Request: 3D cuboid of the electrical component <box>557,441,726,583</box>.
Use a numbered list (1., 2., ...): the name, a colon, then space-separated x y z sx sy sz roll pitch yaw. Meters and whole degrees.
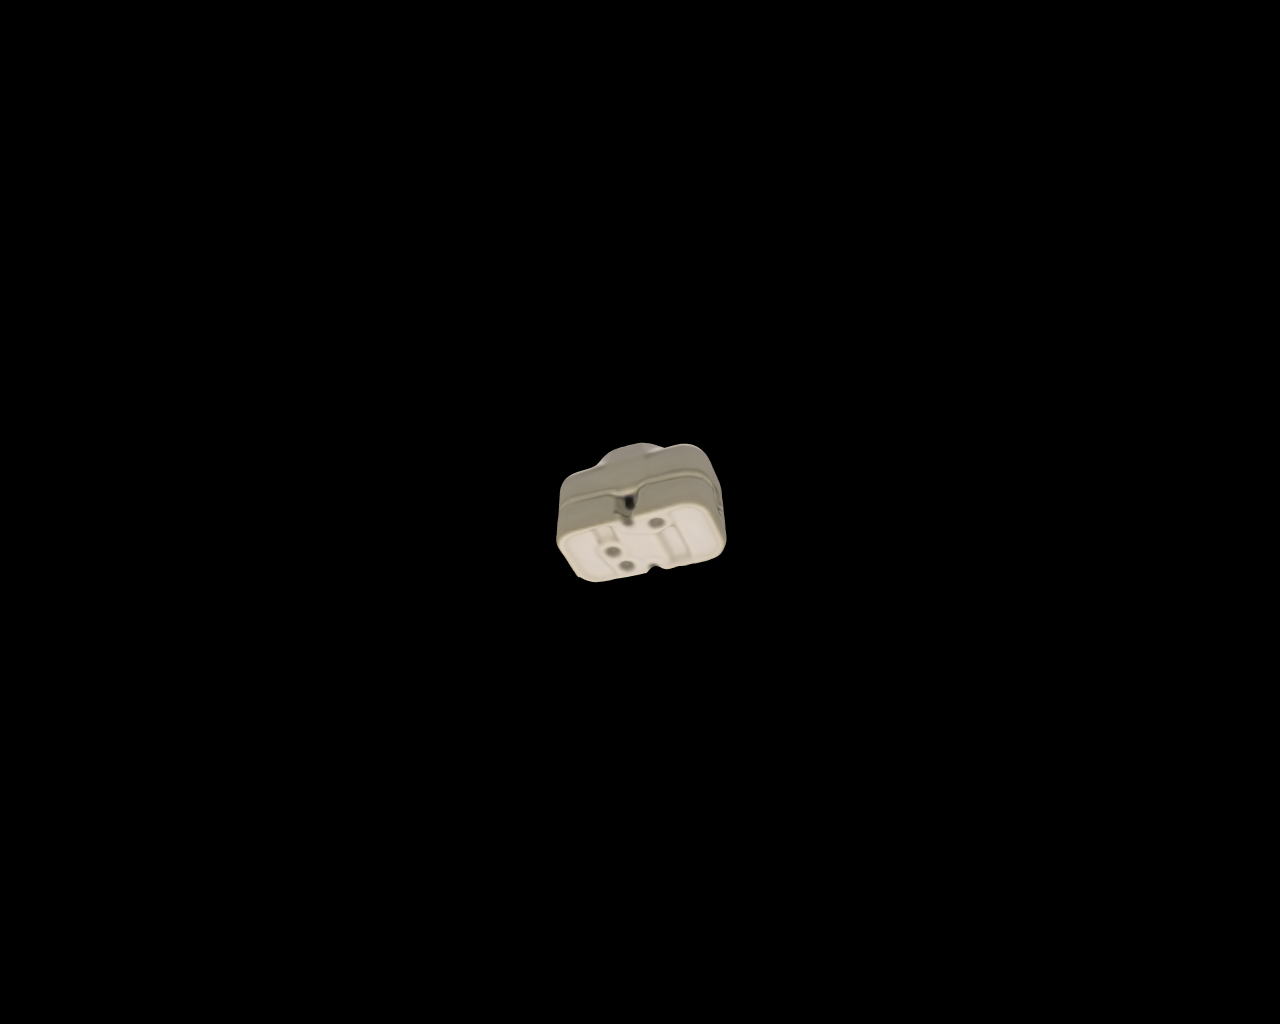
1. electrical component: 0.001 -0.003 0.650 0.095 0.059 0.053 -14 -43 15
